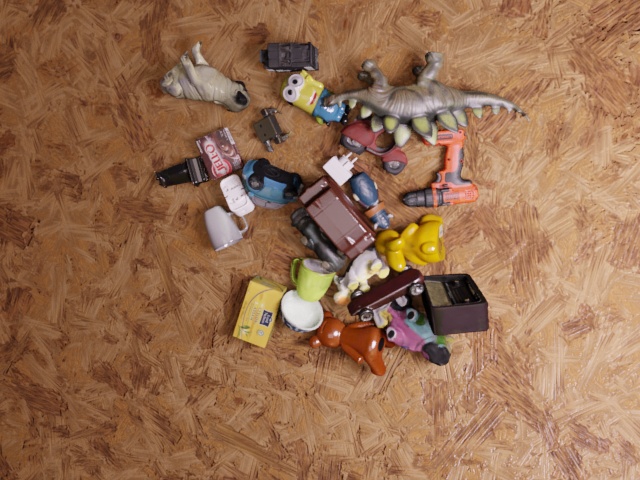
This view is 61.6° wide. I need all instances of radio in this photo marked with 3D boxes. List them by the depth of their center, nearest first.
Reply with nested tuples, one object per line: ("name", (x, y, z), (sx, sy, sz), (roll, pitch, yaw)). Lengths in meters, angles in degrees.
("radio", (0.318, 0.148, 1.288), (0.131, 0.230, 0.073), (-5, 105, 6))

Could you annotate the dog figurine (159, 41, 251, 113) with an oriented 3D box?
("dog figurine", (-0.288, -0.368, 1.345), (0.190, 0.121, 0.172), (45, 139, -20))

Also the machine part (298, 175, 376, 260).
("machine part", (0.046, -0.059, 1.297), (0.087, 0.201, 0.201), (-39, 93, 10))

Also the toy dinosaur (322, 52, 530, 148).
("toy dinosaur", (0.240, -0.319, 1.239), (0.472, 0.105, 0.198), (-4, 84, 5))

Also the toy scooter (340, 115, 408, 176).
("toy scooter", (0.147, -0.253, 1.308), (0.184, 0.075, 0.135), (28, 101, 0))

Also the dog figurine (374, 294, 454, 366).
("dog figurine", (0.250, 0.232, 1.385), (0.108, 0.192, 0.219), (-48, 126, 10))

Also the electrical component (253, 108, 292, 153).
("electrical component", (-0.121, -0.282, 1.360), (0.078, 0.045, 0.102), (-27, 95, 41))

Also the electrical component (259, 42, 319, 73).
("electrical component", (-0.074, -0.434, 1.282), (0.134, 0.115, 0.058), (0, 100, 7))

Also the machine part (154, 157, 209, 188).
("machine part", (-0.366, -0.172, 1.421), (0.139, 0.039, 0.084), (-11, 106, 9))

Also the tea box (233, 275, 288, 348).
("tea box", (-0.161, 0.192, 1.450), (0.098, 0.068, 0.169), (19, 103, 5))

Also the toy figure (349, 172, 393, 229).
("toy figure", (0.129, -0.097, 1.353), (0.064, 0.058, 0.154), (-26, 102, 19))

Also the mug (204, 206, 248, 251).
("mug", (-0.251, -0.040, 1.411), (0.110, 0.081, 0.107), (-28, 89, 8))

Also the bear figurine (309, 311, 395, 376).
("bear figurine", (0.081, 0.267, 1.418), (0.196, 0.120, 0.131), (4, 148, 33))

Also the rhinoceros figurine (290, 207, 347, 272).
("rhinoceros figurine", (-0.003, -0.004, 1.362), (0.073, 0.112, 0.190), (-41, 80, 6))

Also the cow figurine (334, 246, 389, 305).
("cow figurine", (0.091, 0.089, 1.385), (0.167, 0.098, 0.068), (-41, 133, 17))

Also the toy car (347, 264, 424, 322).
("toy car", (0.163, 0.134, 1.321), (0.202, 0.089, 0.053), (-30, 128, 4))

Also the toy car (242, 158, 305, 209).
("toy car", (-0.127, -0.132, 1.369), (0.162, 0.109, 0.102), (21, 128, -8))

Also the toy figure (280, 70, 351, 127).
("toy figure", (-0.013, -0.338, 1.312), (0.180, 0.089, 0.082), (24, 74, -7))

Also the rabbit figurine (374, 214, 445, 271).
("rabbit figurine", (0.213, 0.016, 1.329), (0.173, 0.162, 0.121), (5, 116, 25))
